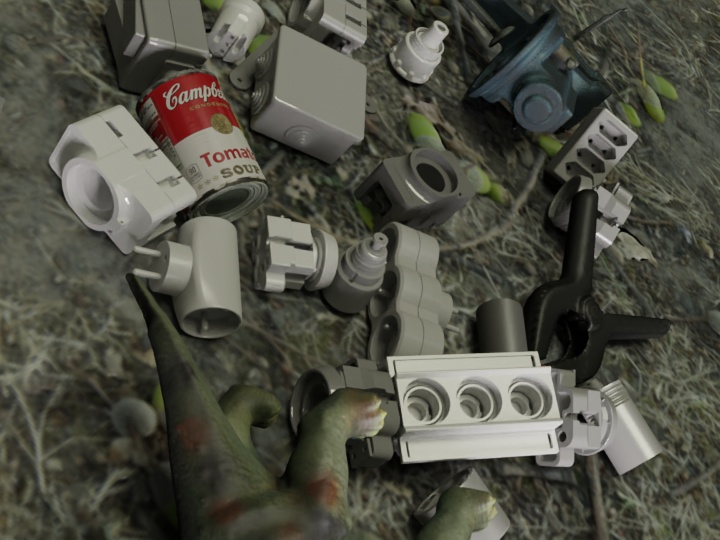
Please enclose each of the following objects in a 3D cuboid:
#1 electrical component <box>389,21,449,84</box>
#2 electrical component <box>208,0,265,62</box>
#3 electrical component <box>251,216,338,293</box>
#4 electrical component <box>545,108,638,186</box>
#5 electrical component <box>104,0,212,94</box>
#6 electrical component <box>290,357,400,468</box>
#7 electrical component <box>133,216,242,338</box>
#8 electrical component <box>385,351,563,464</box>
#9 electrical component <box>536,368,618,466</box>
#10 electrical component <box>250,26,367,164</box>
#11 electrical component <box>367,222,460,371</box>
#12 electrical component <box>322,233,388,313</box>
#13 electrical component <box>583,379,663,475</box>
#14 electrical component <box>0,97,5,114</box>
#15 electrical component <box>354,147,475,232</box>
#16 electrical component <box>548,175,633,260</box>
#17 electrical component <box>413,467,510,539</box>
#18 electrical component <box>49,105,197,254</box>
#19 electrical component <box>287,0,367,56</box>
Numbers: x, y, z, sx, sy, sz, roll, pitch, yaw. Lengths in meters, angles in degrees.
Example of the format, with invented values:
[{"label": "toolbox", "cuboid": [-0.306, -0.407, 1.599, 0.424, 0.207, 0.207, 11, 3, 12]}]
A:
[{"label": "electrical component", "cuboid": [0.062, -0.217, 1.055, 0.048, 0.062, 0.048, 21, 48, -25]}, {"label": "electrical component", "cuboid": [-0.108, -0.208, 0.932, 0.040, 0.040, 0.046, 32, 50, -15]}, {"label": "electrical component", "cuboid": [-0.050, -0.010, 0.824, 0.055, 0.048, 0.066, 8, 54, -25]}, {"label": "electrical component", "cuboid": [0.235, -0.123, 1.118, 0.047, 0.083, 0.075, 38, 5, -10]}, {"label": "electrical component", "cuboid": [-0.162, -0.182, 0.852, 0.061, 0.062, 0.096, 8, 55, -34]}, {"label": "electrical component", "cuboid": [-0.013, 0.099, 0.762, 0.057, 0.058, 0.078, 13, 52, -35]}, {"label": "electrical component", "cuboid": [-0.123, 0.002, 0.757, 0.079, 0.044, 0.077, 14, 51, -30]}, {"label": "electrical component", "cuboid": [0.079, 0.105, 0.801, 0.121, 0.063, 0.078, -1, 65, -17]}, {"label": "electrical component", "cuboid": [0.174, 0.123, 0.887, 0.057, 0.058, 0.078, 10, 76, -37]}, {"label": "electrical component", "cuboid": [-0.045, -0.148, 0.925, 0.100, 0.048, 0.099, 22, 51, -26]}, {"label": "electrical component", "cuboid": [0.050, 0.030, 0.865, 0.074, 0.052, 0.138, 21, 48, -25]}, {"label": "electrical component", "cuboid": [0.000, 0.000, 0.834, 0.040, 0.078, 0.040, 16, 46, -18]}, {"label": "electrical component", "cuboid": [0.222, 0.131, 0.931, 0.043, 0.043, 0.081, -15, 69, -44]}, {"label": "electrical component", "cuboid": [-0.275, -0.102, 0.716, 0.055, 0.048, 0.066, 28, 45, -29]}, {"label": "electrical component", "cuboid": [0.051, -0.070, 0.939, 0.089, 0.056, 0.050, -13, 68, -43]}, {"label": "electrical component", "cuboid": [0.224, -0.057, 1.059, 0.057, 0.058, 0.078, 33, 83, -12]}, {"label": "electrical component", "cuboid": [0.074, 0.177, 0.773, 0.047, 0.055, 0.055, 52, 43, 2]}, {"label": "electrical component", "cuboid": [-0.172, -0.063, 0.763, 0.089, 0.050, 0.056, 49, 42, 4]}, {"label": "electrical component", "cuboid": [-0.031, -0.238, 1.003, 0.056, 0.050, 0.089, 24, 44, -26]}]
